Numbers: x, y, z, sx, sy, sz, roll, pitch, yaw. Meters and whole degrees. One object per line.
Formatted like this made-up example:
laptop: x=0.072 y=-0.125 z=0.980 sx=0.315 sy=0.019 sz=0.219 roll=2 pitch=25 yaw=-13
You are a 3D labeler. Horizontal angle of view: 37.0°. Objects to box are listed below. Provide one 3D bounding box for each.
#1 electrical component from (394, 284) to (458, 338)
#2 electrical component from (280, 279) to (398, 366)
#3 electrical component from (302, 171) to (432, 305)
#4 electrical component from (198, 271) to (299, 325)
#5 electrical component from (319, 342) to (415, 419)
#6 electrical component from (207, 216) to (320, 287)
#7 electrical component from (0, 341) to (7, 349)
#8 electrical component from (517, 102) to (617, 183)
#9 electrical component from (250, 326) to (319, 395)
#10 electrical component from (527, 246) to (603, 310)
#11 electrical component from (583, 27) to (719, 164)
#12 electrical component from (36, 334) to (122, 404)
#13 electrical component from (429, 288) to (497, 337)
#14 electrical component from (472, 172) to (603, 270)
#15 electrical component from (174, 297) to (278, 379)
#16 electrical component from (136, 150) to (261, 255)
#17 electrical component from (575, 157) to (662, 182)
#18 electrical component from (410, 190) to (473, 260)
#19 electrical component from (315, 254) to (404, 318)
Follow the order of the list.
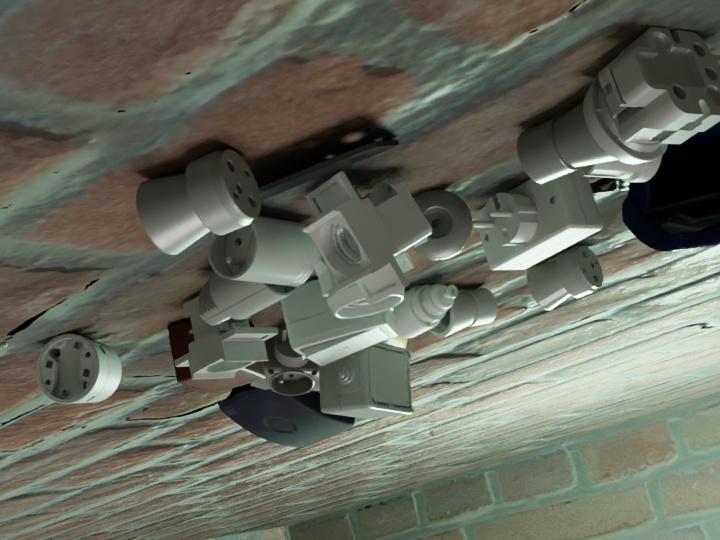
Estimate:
electrical component: x=0.058 y=0.033 z=0.966 sx=0.040 sy=0.040 sz=0.078 roll=0 pitch=158 yaw=-40
electrical component: x=-0.010 y=0.037 z=0.886 sx=0.096 sy=0.061 sz=0.061 roll=-16 pitch=164 yaw=8
electrical component: x=0.007 y=-0.024 z=0.678 sx=0.064 sy=0.081 sz=0.042 roll=-32 pitch=-177 yaw=-36
electrical component: x=-0.085 y=0.012 z=0.770 sx=0.043 sy=0.043 sz=0.081 roll=4 pitch=156 yaw=-46
electrical component: x=-0.001 y=0.100 z=0.976 sx=0.061 sy=0.061 sz=0.096 roll=-11 pitch=163 yaw=30
electrical component: x=-0.057 y=-0.012 z=0.711 sx=0.043 sy=0.043 sz=0.081 roll=-24 pitch=162 yaw=32
electrical component: x=-0.291 y=0.064 z=0.771 sx=0.079 sy=0.044 sz=0.077 roll=-20 pitch=163 yaw=20
electrical component: x=0.129 y=-0.078 z=0.652 sx=0.065 sy=0.044 sz=0.044 roll=-21 pitch=163 yaw=40
electrical component: x=-0.063 y=0.078 z=1.002 sx=0.077 sy=0.044 sz=0.079 roll=2 pitch=142 yaw=-6
electrical component: x=0.187 y=0.007 z=0.978 sx=0.055 sy=0.045 sz=0.045 roll=-27 pitch=160 yaw=37
electrical component: x=0.161 y=-0.094 z=0.594 sx=0.078 sy=0.058 sz=0.057 roll=-3 pitch=158 yaw=-34
electrical component: x=-0.226 y=0.081 z=0.870 sx=0.055 sy=0.055 sz=0.047 roll=-17 pitch=167 yaw=10
electrical component: x=0.097 y=0.037 z=1.016 sx=0.065 sy=0.044 sz=0.044 roll=-8 pitch=163 yaw=-37
electrical component: x=0.113 y=-0.036 z=0.767 sx=0.076 sy=0.047 sz=0.083 roll=-1 pitch=159 yaw=-38
electrical component: x=-0.107 y=0.048 z=0.836 sx=0.042 sy=0.063 sz=0.081 roll=2 pitch=158 yaw=-46
electrical component: x=-0.089 y=-0.038 z=0.596 sx=0.055 sy=0.045 sz=0.045 roll=-20 pitch=163 yaw=19
electrical component: x=0.163 y=-0.077 z=0.688 sx=0.046 sy=0.040 sz=0.040 roll=-1 pitch=160 yaw=-21
electrical component: x=0.055 y=-0.028 z=0.755 sx=0.048 sy=0.048 sz=0.062 roll=-15 pitch=171 yaw=4
electrical component: x=0.000 y=0.000 z=0.776 sx=0.058 sy=0.057 sz=0.078 roll=-4 pitch=161 yaw=-31
